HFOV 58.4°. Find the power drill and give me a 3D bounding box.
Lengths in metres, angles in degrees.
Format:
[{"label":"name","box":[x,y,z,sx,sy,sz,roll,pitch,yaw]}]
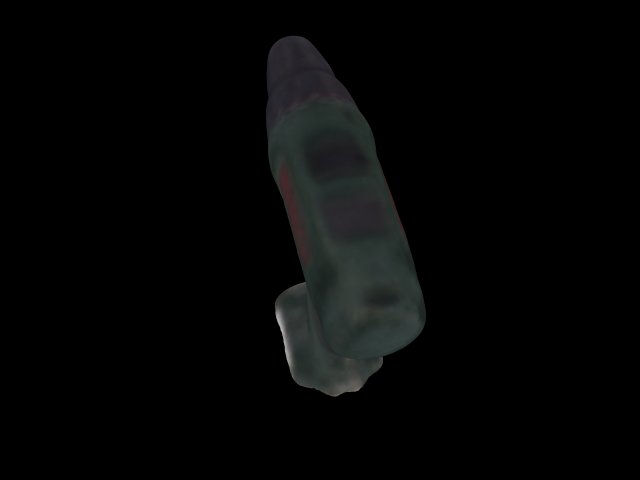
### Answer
[{"label":"power drill","box":[0.004,0.001,0.400,0.076,0.208,0.229,-11,47,-10]}]
